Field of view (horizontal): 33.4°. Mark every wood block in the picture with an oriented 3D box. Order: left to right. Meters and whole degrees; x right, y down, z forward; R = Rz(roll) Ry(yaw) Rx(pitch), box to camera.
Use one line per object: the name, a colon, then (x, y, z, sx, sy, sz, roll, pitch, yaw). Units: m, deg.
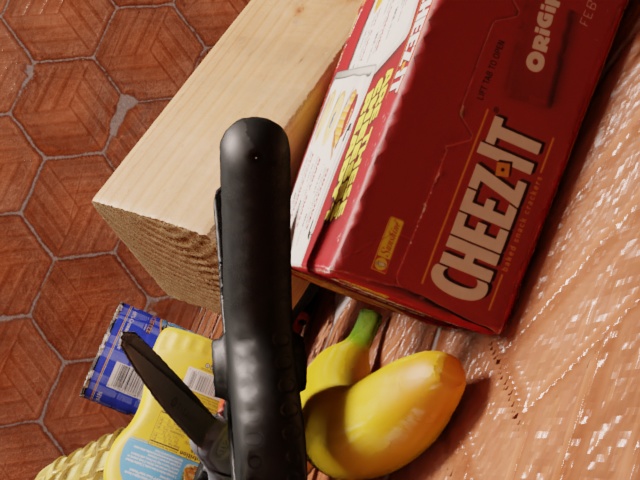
wood block: (-0.019, -0.063, 0.602, 0.206, 0.090, 0.090, -56, -40, -22)

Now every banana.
banana: (0.015, 0.065, 0.440, 0.198, 0.037, 0.069, -165, 96, -83)

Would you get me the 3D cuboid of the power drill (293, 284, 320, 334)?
power drill: (-0.005, 0.001, 0.739, 0.188, 0.057, 0.184, 118, 174, -46)

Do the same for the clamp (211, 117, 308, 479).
clamp: (-0.025, 0.043, 0.421, 0.120, 0.039, 0.171, -177, 86, -88)

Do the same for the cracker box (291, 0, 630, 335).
cracker box: (0.045, -0.051, 0.451, 0.214, 0.072, 0.164, 177, 114, -81)

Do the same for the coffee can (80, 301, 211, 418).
coffee can: (-0.152, 0.134, 1.057, 0.103, 0.140, 0.103, -158, 91, -83)

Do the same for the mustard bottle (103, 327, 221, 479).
mustard bottle: (-0.117, 0.173, 0.847, 0.058, 0.096, 0.191, 133, 159, -71)

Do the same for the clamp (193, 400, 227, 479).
clamp: (-0.064, 0.160, 0.734, 0.210, 0.036, 0.165, -79, 15, -62)

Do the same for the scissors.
scissors: (-0.035, 0.080, 0.481, 0.096, 0.016, 0.202, -49, -35, -35)
